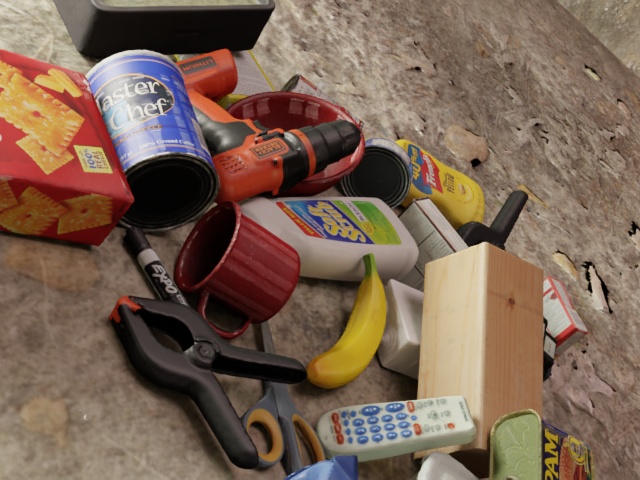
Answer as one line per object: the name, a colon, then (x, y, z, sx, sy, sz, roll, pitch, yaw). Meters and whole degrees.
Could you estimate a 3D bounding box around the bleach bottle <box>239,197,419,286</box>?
bleach bottle: (-0.007, 0.001, 1.108, 0.250, 0.068, 0.103, -1, 49, -50)

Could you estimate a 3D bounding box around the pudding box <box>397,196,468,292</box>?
pudding box: (0.120, 0.021, 1.216, 0.113, 0.090, 0.039, 53, 30, 17)

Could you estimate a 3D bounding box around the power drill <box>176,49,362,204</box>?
power drill: (-0.074, -0.124, 1.107, 0.184, 0.057, 0.188, -22, 52, -32)

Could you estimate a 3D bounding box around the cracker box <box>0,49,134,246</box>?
cracker box: (-0.274, -0.089, 0.870, 0.213, 0.072, 0.164, 12, 41, -44)

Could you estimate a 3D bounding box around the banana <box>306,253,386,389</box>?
banana: (0.030, 0.094, 1.044, 0.069, 0.037, 0.197, 57, 32, -20)

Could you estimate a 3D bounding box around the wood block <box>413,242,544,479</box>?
wood block: (0.159, 0.121, 1.051, 0.090, 0.090, 0.206, 24, 60, -32)

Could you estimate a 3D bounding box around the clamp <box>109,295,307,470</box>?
clamp: (-0.091, 0.098, 0.876, 0.171, 0.039, 0.120, 42, 35, 4)

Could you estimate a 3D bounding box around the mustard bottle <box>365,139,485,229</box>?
mustard bottle: (0.128, -0.078, 1.392, 0.191, 0.058, 0.096, 29, 45, -24)

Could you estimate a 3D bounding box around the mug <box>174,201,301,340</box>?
mug: (-0.075, 0.034, 0.960, 0.081, 0.093, 0.117, 33, 58, -29)

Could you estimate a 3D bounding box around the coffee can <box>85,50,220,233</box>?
coffee can: (-0.160, -0.092, 0.990, 0.102, 0.103, 0.140, 16, 39, -41)

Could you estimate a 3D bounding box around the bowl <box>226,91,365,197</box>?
bowl: (-0.034, -0.095, 1.169, 0.162, 0.055, 0.162, 6, 44, -6)

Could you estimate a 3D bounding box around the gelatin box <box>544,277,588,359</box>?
gelatin box: (0.286, 0.102, 1.342, 0.030, 0.073, 0.089, 22, 35, -37)

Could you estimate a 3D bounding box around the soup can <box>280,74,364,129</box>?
soup can: (-0.006, -0.146, 1.300, 0.102, 0.069, 0.068, 36, 29, -15)

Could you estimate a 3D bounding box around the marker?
marker: (-0.138, 0.037, 0.933, 0.020, 0.020, 0.121, -4, 54, -54)

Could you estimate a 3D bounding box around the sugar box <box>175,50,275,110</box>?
sugar box: (-0.119, -0.209, 1.262, 0.093, 0.048, 0.176, 4, 45, -47)

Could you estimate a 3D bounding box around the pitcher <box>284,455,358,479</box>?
pitcher: (0.034, 0.284, 0.731, 0.243, 0.149, 0.145, 46, 13, -3)

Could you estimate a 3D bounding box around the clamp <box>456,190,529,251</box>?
clamp: (0.222, 0.011, 1.373, 0.209, 0.036, 0.164, 3, 76, -44)

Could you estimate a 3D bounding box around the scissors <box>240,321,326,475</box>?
scissors: (-0.051, 0.127, 0.929, 0.096, 0.016, 0.202, 13, 41, -44)

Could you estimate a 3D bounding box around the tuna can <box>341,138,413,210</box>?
tuna can: (0.069, -0.079, 1.289, 0.086, 0.086, 0.033, 40, 27, -7)

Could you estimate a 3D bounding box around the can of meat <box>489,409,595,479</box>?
can of meat: (0.198, 0.214, 0.944, 0.083, 0.058, 0.102, 31, 51, -31)
